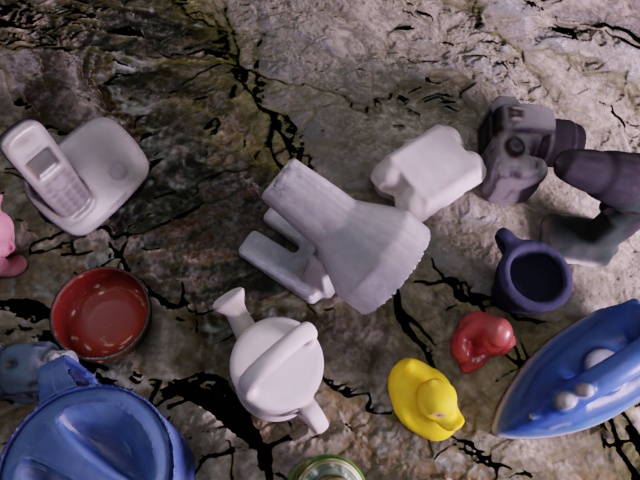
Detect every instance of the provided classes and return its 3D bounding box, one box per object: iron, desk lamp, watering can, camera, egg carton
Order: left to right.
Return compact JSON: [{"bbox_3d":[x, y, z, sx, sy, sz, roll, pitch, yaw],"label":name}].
[{"bbox_3d":[-0.052,0.130,0.613,0.172,0.194,0.101,29,68,7],"label":"watering can"},{"bbox_3d":[0.006,0.002,0.660,0.203,0.213,0.118,32,69,8],"label":"desk lamp"},{"bbox_3d":[0.149,-0.091,0.790,0.150,0.069,0.107,-34,75,-17],"label":"egg carton"},{"bbox_3d":[0.302,-0.131,0.804,0.137,0.101,0.143,5,68,-3],"label":"camera"},{"bbox_3d":[0.326,0.157,0.669,0.259,0.141,0.118,-27,73,-15],"label":"iron"}]

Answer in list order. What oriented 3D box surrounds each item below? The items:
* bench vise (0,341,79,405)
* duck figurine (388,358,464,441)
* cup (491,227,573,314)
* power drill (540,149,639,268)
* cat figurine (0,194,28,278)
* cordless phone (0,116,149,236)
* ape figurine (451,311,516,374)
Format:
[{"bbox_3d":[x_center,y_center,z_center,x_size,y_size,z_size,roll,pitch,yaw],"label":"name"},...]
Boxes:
[{"bbox_3d":[-0.366,0.115,0.574,0.207,0.220,0.121,-20,71,-13],"label":"bench vise"},{"bbox_3d":[0.128,0.182,0.669,0.078,0.086,0.104,-32,74,-16],"label":"duck figurine"},{"bbox_3d":[0.249,0.047,0.730,0.092,0.095,0.117,-27,73,-15],"label":"cup"},{"bbox_3d":[0.363,-0.037,0.714,0.229,0.208,0.075,6,68,-3],"label":"power drill"},{"bbox_3d":[-0.405,0.010,0.668,0.128,0.118,0.067,-41,77,-19],"label":"cat figurine"},{"bbox_3d":[-0.292,-0.100,0.687,0.094,0.185,0.148,34,69,8],"label":"cordless phone"},{"bbox_3d":[0.204,0.119,0.698,0.078,0.092,0.076,6,68,-3],"label":"ape figurine"}]
